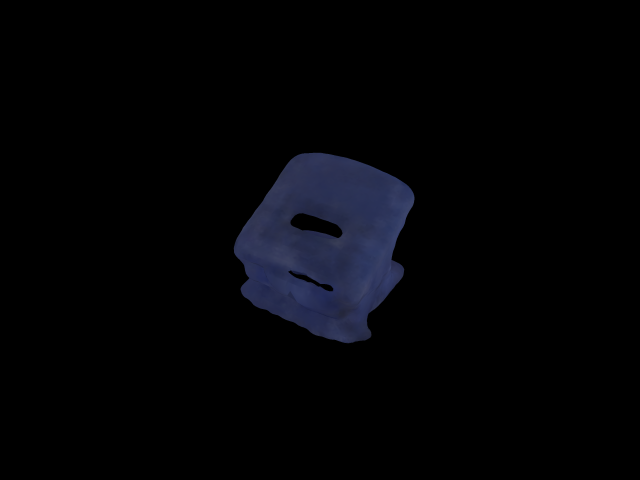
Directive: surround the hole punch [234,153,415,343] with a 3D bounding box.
[{"bbox_3d":[0.004,0.001,0.400,0.108,0.091,0.101,20,40,25],"label":"hole punch"}]
